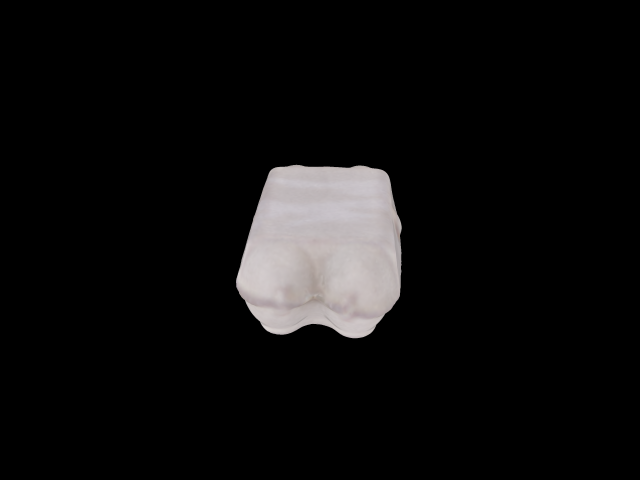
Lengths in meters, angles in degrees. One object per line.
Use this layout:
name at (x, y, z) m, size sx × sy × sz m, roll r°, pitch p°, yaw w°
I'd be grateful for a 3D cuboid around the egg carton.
egg carton at (0.004, 0.001, 0.400) m, size 0.107 × 0.069 × 0.150 m, roll 1°, pitch 34°, yaw 2°
